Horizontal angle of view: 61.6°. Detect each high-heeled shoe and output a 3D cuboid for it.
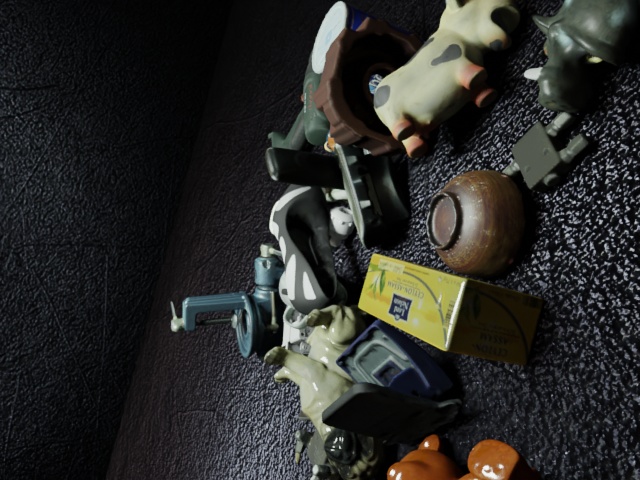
[{"bbox_3d":[-0.008,-0.013,0.793,0.145,0.086,0.248,-12,66,60],"label":"high-heeled shoe"}]

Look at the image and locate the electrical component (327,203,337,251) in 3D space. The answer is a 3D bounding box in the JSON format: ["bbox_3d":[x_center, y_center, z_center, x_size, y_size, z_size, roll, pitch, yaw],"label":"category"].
[{"bbox_3d":[-0.002,-0.003,0.929,0.075,0.048,0.119,12,86,67],"label":"electrical component"}]

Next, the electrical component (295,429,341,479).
[{"bbox_3d":[0.001,0.298,0.754,0.078,0.045,0.102,-70,24,16],"label":"electrical component"}]

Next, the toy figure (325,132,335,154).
[{"bbox_3d":[0.043,-0.165,0.871,0.064,0.058,0.154,-56,7,4],"label":"toy figure"}]

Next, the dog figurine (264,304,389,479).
[{"bbox_3d":[0.045,0.189,0.693,0.172,0.121,0.191,-44,62,-8],"label":"dog figurine"}]

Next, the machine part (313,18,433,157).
[{"bbox_3d":[0.079,-0.197,0.709,0.056,0.179,0.179,171,111,-68],"label":"machine part"}]

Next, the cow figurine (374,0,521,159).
[{"bbox_3d":[0.146,-0.205,0.629,0.195,0.085,0.127,-39,60,18],"label":"cow figurine"}]

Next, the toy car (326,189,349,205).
[{"bbox_3d":[0.026,-0.099,0.907,0.202,0.056,0.073,8,84,66],"label":"toy car"}]

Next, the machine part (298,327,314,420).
[{"bbox_3d":[-0.010,0.203,0.821,0.084,0.039,0.139,103,170,-74],"label":"machine part"}]

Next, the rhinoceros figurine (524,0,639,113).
[{"bbox_3d":[0.240,-0.208,0.470,0.112,0.073,0.190,15,90,65],"label":"rhinoceros figurine"}]

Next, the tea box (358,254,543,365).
[{"bbox_3d":[0.123,0.065,0.546,0.170,0.098,0.068,13,88,68],"label":"tea box"}]

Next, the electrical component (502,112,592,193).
[{"bbox_3d":[0.214,-0.078,0.517,0.094,0.021,0.063,-51,34,43],"label":"electrical component"}]

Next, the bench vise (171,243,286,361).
[{"bbox_3d":[-0.143,0.117,0.961,0.129,0.241,0.223,-138,49,-60],"label":"bench vise"}]

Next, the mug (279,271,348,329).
[{"bbox_3d":[-0.013,0.091,0.847,0.109,0.080,0.107,-54,30,-14],"label":"mug"}]

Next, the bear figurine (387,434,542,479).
[{"bbox_3d":[0.109,0.224,0.461,0.120,0.132,0.196,-57,24,-15],"label":"bear figurine"}]

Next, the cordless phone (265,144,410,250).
[{"bbox_3d":[0.018,-0.063,0.716,0.089,0.184,0.146,-34,63,45],"label":"cordless phone"}]

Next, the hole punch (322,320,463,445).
[{"bbox_3d":[0.075,0.159,0.584,0.142,0.116,0.092,125,163,-44],"label":"hole punch"}]

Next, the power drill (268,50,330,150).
[{"bbox_3d":[-0.030,-0.257,1.111,0.207,0.086,0.232,-43,42,40],"label":"power drill"}]
